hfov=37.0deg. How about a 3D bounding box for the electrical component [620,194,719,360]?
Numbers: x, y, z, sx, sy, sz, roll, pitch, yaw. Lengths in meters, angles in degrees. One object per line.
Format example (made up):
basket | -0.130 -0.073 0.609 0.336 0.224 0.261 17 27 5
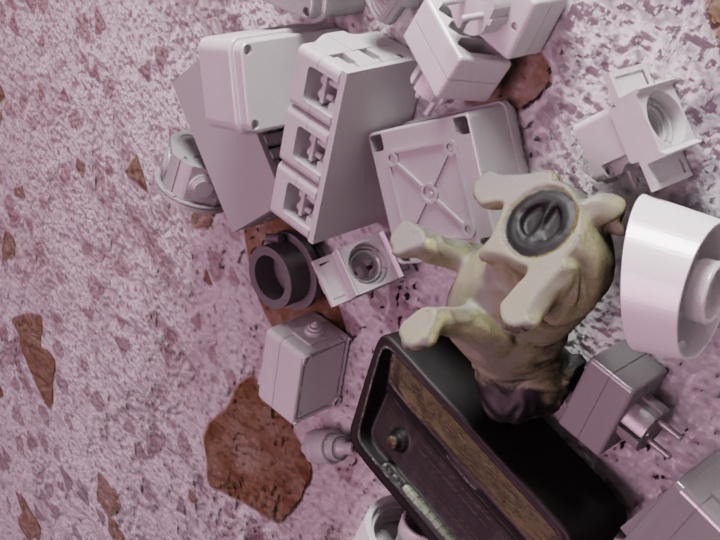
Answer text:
electrical component | 0.196 0.006 0.681 0.064 0.099 0.099 17 118 35

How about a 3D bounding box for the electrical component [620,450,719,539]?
electrical component | 0.230 0.168 0.732 0.061 0.062 0.096 46 134 25

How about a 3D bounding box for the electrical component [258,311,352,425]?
electrical component | -0.054 0.084 1.005 0.061 0.062 0.096 33 127 34

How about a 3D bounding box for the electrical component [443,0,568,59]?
electrical component | 0.088 -0.181 0.733 0.065 0.077 0.047 47 134 24

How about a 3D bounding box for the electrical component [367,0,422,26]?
electrical component | 0.032 -0.219 0.805 0.043 0.043 0.081 57 137 15

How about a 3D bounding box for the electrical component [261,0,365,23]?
electrical component | -0.037 -0.261 0.851 0.078 0.057 0.113 31 126 36

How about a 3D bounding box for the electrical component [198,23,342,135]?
electrical component | -0.069 -0.159 0.885 0.057 0.113 0.078 16 117 46

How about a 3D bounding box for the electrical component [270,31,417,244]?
electrical component | -0.014 -0.108 0.863 0.062 0.089 0.150 37 129 32

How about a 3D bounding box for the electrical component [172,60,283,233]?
electrical component | -0.096 -0.122 0.968 0.089 0.062 0.150 -25 87 49

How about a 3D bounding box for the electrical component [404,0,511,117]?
electrical component | 0.062 -0.147 0.786 0.076 0.047 0.065 -56 46 43

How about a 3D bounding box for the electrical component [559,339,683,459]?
electrical component | 0.192 0.101 0.757 0.077 0.047 0.065 41 131 29

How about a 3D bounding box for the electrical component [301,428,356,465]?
electrical component | -0.026 0.170 1.032 0.061 0.035 0.035 -6 101 46

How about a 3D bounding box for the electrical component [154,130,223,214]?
electrical component | -0.153 -0.093 1.029 0.080 0.080 0.051 42 127 28

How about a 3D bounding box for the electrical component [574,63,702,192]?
electrical component | 0.178 -0.089 0.701 0.064 0.042 0.081 -24 86 50

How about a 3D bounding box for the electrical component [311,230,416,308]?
electrical component | 0.000 0.000 0.909 0.042 0.081 0.064 67 160 4

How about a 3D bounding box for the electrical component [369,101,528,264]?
electrical component | 0.071 -0.064 0.815 0.109 0.056 0.108 -5 102 48

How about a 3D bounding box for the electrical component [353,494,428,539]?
electrical component | 0.047 0.240 0.929 0.108 0.108 0.060 37 123 32
